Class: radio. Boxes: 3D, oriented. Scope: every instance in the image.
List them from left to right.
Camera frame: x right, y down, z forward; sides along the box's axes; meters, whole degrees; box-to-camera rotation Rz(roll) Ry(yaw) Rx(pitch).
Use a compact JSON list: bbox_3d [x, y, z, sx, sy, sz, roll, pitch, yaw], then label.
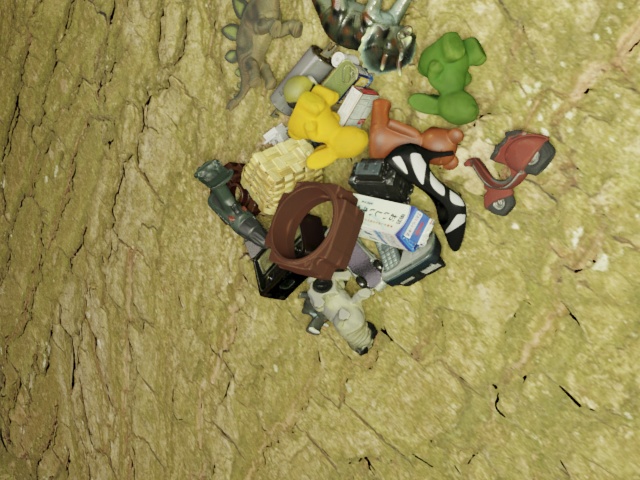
[{"bbox_3d":[-0.078,0.046,1.347,0.229,0.073,0.131,-46,44,38],"label":"radio"}]

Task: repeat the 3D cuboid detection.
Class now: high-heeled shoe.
[{"bbox_3d":[0.219,-0.081,1.118,0.145,0.086,0.248,-10,106,-1],"label":"high-heeled shoe"}]

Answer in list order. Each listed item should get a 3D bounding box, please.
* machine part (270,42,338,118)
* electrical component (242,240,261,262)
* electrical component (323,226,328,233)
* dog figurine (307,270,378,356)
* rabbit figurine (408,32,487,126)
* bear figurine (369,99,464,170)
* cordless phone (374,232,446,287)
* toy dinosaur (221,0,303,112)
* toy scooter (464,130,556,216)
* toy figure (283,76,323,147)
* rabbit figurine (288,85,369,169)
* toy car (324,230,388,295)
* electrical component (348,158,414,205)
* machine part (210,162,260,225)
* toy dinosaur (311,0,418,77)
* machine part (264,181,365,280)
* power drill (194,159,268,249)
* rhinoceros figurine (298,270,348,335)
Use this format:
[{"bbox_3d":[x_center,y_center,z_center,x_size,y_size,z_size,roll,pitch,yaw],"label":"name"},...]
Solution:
[{"bbox_3d":[-0.045,-0.389,1.319,0.243,0.079,0.079,-42,72,29],"label":"machine part"},{"bbox_3d":[-0.173,0.018,1.471,0.078,0.045,0.102,-31,79,4],"label":"electrical component"},{"bbox_3d":[-0.003,-0.004,1.364,0.063,0.021,0.094,-34,77,32],"label":"electrical component"},{"bbox_3d":[0.049,0.176,1.271,0.173,0.121,0.190,43,157,37],"label":"dog figurine"},{"bbox_3d":[0.258,-0.311,1.096,0.159,0.121,0.170,-19,81,41],"label":"rabbit figurine"},{"bbox_3d":[0.205,-0.223,1.160,0.196,0.120,0.132,1,51,9],"label":"bear figurine"},{"bbox_3d":[0.189,0.001,1.209,0.146,0.088,0.184,-35,60,32],"label":"cordless phone"},{"bbox_3d":[-0.150,-0.549,1.361,0.199,0.105,0.471,38,110,29],"label":"toy dinosaur"},{"bbox_3d":[0.366,-0.150,1.071,0.135,0.075,0.183,45,122,23],"label":"toy scooter"},{"bbox_3d":[-0.023,-0.302,1.268,0.082,0.089,0.179,-7,124,23],"label":"toy figure"},{"bbox_3d":[0.018,-0.230,1.171,0.173,0.122,0.162,29,116,2],"label":"rabbit figurine"},{"bbox_3d":[0.088,0.042,1.284,0.073,0.056,0.202,-45,71,11],"label":"toy car"},{"bbox_3d":[0.132,-0.129,1.190,0.115,0.134,0.058,4,68,34],"label":"electrical component"},{"bbox_3d":[-0.225,-0.126,1.482,0.180,0.056,0.179,4,97,35],"label":"machine part"},{"bbox_3d":[0.078,-0.494,1.209,0.405,0.131,0.192,33,112,33],"label":"toy dinosaur"},{"bbox_3d":[-0.017,-0.024,1.181,0.202,0.087,0.201,11,77,41],"label":"machine part"},{"bbox_3d":[-0.218,-0.093,1.347,0.086,0.207,0.232,-45,52,-12],"label":"power drill"},{"bbox_3d":[0.009,0.149,1.348,0.112,0.073,0.190,31,109,17],"label":"rhinoceros figurine"}]
